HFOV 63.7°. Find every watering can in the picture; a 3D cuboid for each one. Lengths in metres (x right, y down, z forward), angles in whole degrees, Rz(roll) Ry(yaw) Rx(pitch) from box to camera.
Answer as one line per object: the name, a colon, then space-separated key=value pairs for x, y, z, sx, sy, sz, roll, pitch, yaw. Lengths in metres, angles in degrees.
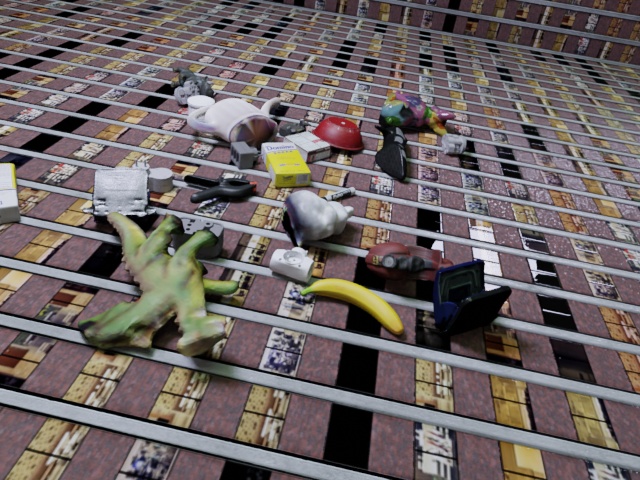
watering can: x=-0.202 y=-0.350 z=1.482 sx=0.351 sy=0.101 sz=0.227 roll=-22 pitch=46 yaw=-36

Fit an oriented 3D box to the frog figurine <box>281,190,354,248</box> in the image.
frog figurine: x=0.003 y=-0.056 z=1.103 sx=0.160 sy=0.121 sz=0.139 roll=-19 pitch=22 yaw=-17

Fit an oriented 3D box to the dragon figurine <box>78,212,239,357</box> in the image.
dragon figurine: x=-0.300 y=0.076 z=0.872 sx=0.412 sy=0.119 sz=0.247 roll=18 pitch=43 yaw=27
